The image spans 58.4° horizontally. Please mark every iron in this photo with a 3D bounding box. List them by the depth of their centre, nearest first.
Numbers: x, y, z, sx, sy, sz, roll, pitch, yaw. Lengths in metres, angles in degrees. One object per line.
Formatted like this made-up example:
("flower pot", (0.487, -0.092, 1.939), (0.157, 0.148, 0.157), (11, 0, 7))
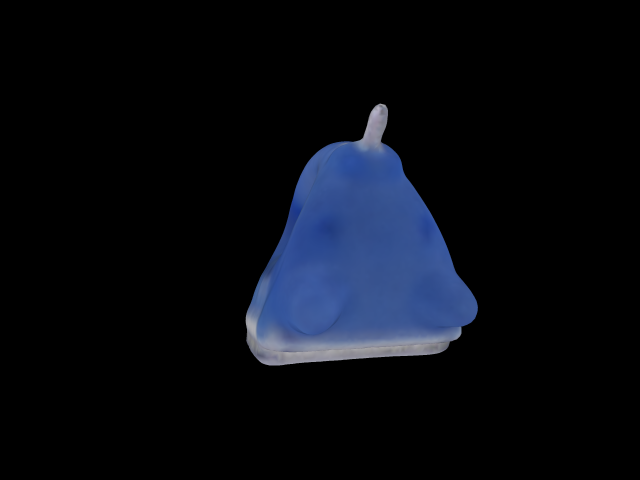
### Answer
("iron", (0.004, 0.001, 0.400), (0.119, 0.141, 0.258), (0, 0, -15))
